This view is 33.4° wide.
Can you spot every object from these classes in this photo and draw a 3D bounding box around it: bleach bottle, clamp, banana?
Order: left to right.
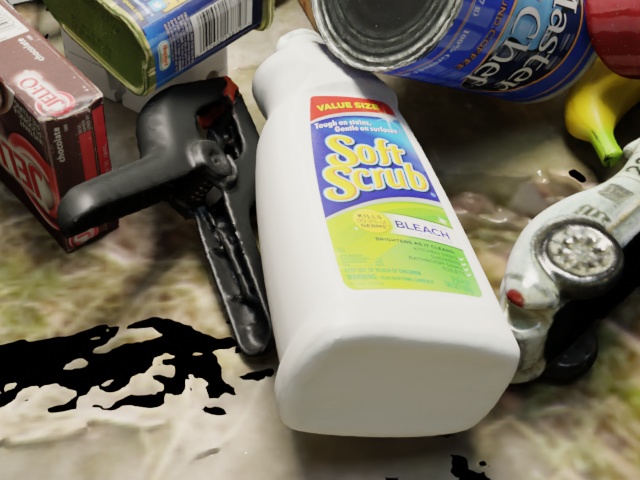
[{"bbox_3d":[-0.055,-0.021,0.535,0.120,0.039,0.171,46,33,-19],"label":"clamp"},{"bbox_3d":[0.008,-0.024,0.514,0.102,0.068,0.251,6,40,-23],"label":"bleach bottle"},{"bbox_3d":[0.208,-0.099,0.638,0.197,0.037,0.070,-31,63,-27],"label":"banana"}]

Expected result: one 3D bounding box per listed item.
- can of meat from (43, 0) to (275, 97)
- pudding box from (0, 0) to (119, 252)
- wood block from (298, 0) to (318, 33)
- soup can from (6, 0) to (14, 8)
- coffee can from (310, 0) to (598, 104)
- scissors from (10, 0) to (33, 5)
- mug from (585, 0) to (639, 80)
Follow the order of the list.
[{"bbox_3d":[-0.088,-0.132,0.556,0.083,0.057,0.102,-37,65,-26],"label":"can of meat"},{"bbox_3d":[-0.150,-0.062,0.547,0.039,0.090,0.114,-28,54,-27],"label":"pudding box"},{"bbox_3d":[0.038,-0.223,0.625,0.090,0.206,0.090,-13,49,-14],"label":"wood block"},{"bbox_3d":[-0.227,-0.105,0.598,0.068,0.068,0.102,24,51,18],"label":"soup can"},{"bbox_3d":[0.079,-0.132,0.576,0.140,0.103,0.103,1,37,-48],"label":"coffee can"},{"bbox_3d":[-0.101,-0.161,0.669,0.201,0.016,0.096,-39,96,-20],"label":"scissors"},{"bbox_3d":[0.202,-0.132,0.560,0.117,0.093,0.082,-43,28,-24],"label":"mug"}]
